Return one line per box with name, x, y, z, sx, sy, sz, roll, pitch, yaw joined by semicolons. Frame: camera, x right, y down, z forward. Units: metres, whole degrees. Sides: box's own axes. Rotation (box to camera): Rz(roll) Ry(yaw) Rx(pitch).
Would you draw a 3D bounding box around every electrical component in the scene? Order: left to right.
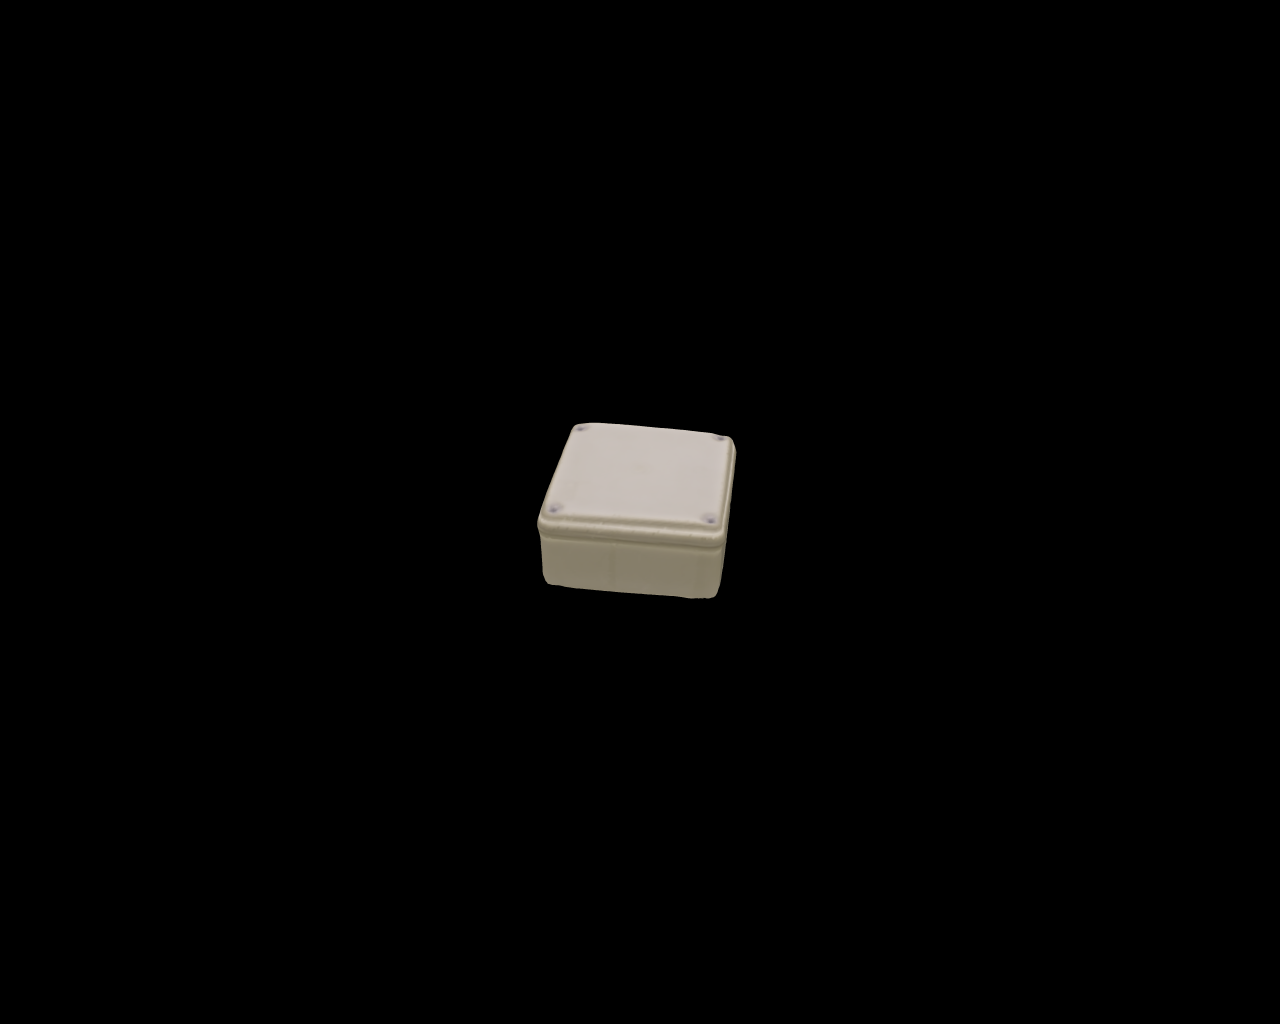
electrical component;0.001;-0.003;0.650;0.109;0.056;0.109;5;36;7
